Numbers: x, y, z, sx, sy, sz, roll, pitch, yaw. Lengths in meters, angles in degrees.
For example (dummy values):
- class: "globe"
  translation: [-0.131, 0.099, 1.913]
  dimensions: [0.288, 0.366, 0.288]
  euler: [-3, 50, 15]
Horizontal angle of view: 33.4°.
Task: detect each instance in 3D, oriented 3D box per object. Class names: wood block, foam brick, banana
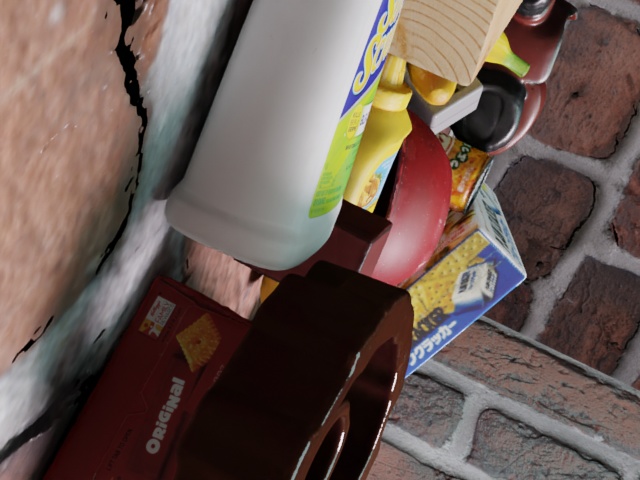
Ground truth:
- class: "wood block"
  translation: [0.095, -0.197, 0.636]
  dimensions: [0.205, 0.090, 0.091]
  euler: [-56, 168, -39]
- class: "foam brick"
  translation: [-0.004, 0.001, 0.653]
  dimensions: [0.051, 0.078, 0.053]
  euler: [-67, 168, 21]
- class: "banana"
  translation: [0.098, -0.136, 0.754]
  dimensions: [0.197, 0.070, 0.037]
  euler: [-29, 153, -58]

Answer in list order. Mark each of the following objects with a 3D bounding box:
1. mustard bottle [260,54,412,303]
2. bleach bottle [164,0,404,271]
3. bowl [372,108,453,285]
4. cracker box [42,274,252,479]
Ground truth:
- class: "mustard bottle"
  translation: [0.017, -0.040, 0.718]
  dimensions: [0.192, 0.058, 0.096]
  euler: [-69, 172, 26]
- class: "bleach bottle"
  translation: [0.010, -0.117, 0.466]
  dimensions: [0.102, 0.068, 0.251]
  euler: [-38, 150, -71]
- class: "bowl"
  translation: [0.057, -0.027, 0.804]
  dimensions: [0.162, 0.055, 0.162]
  euler: [-166, -90, -78]
- class: "cracker box"
  translation: [-0.079, 0.128, 0.588]
  dimensions: [0.164, 0.072, 0.213]
  euler: [-62, 170, -12]
